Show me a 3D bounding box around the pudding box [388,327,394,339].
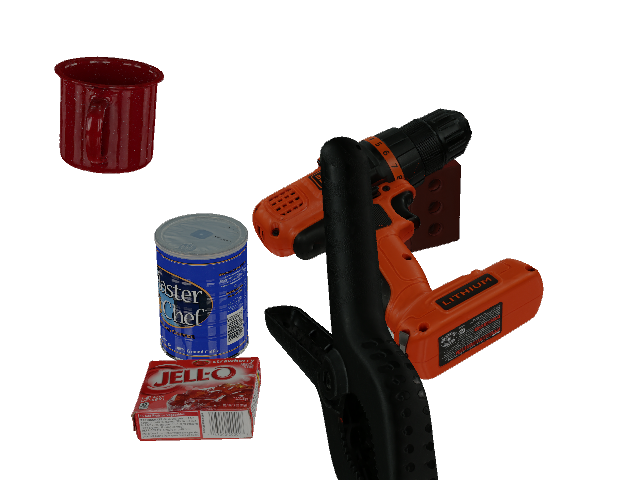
[{"bbox_3d":[0.086,0.102,1.246,0.114,0.090,0.039,16,46,25],"label":"pudding box"}]

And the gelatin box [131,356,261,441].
[{"bbox_3d":[-0.093,0.119,0.812,0.089,0.030,0.073,-2,25,4],"label":"gelatin box"}]

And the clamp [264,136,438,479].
[{"bbox_3d":[0.020,0.061,0.556,0.036,0.165,0.210,-5,46,-20],"label":"clamp"}]

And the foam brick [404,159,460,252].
[{"bbox_3d":[0.093,-0.039,0.968,0.053,0.078,0.051,-14,30,-18],"label":"foam brick"}]

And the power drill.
[{"bbox_3d":[0.069,-0.005,0.752,0.184,0.057,0.188,-30,51,-13],"label":"power drill"}]

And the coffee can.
[{"bbox_3d":[-0.132,0.054,1.201,0.103,0.140,0.103,1,27,-1],"label":"coffee can"}]

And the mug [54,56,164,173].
[{"bbox_3d":[-0.185,-0.104,0.922,0.093,0.081,0.117,5,24,-5],"label":"mug"}]
